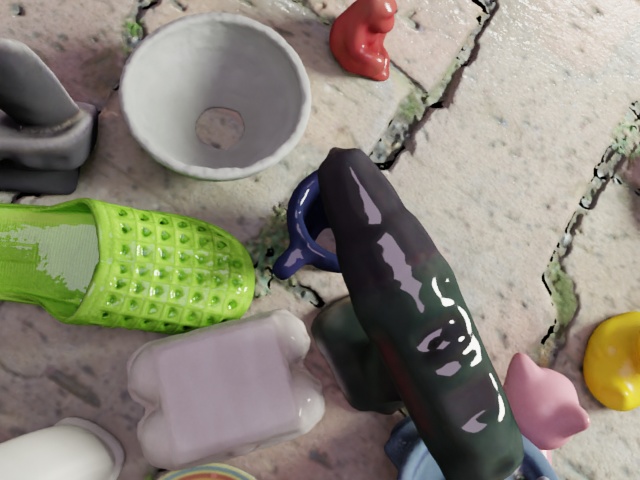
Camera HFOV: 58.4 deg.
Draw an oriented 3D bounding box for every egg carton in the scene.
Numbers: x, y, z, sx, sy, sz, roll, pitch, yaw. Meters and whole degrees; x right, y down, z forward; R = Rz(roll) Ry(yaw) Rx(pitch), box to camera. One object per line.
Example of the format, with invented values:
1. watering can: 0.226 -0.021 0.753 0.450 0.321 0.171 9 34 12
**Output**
1. egg carton: -0.075 0.121 0.465 0.150 0.069 0.107 -14 76 -12

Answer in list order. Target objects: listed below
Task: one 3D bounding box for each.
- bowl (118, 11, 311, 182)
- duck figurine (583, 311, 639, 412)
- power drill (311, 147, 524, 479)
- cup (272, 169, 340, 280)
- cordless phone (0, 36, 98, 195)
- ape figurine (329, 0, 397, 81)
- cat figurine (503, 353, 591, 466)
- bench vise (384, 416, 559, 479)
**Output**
1. bowl: -0.093 -0.121 0.533 0.167 0.074 0.167 2 73 -7
2. duck figurine: 0.293 0.105 0.511 0.077 0.086 0.105 42 72 6
3. power drill: 0.051 0.066 0.425 0.076 0.208 0.229 -28 78 -14
4. cup: 0.005 0.002 0.499 0.118 0.095 0.091 -41 82 -17
5. cordless phone: -0.265 -0.110 0.448 0.147 0.185 0.094 -2 73 -8
6. ape figurine: 0.050 -0.213 0.572 0.076 0.092 0.078 29 72 2
7. cat figurine: 0.173 0.159 0.462 0.067 0.117 0.128 3 73 -6
8. bench vise: 0.145 0.206 0.390 0.207 0.219 0.122 37 72 5
